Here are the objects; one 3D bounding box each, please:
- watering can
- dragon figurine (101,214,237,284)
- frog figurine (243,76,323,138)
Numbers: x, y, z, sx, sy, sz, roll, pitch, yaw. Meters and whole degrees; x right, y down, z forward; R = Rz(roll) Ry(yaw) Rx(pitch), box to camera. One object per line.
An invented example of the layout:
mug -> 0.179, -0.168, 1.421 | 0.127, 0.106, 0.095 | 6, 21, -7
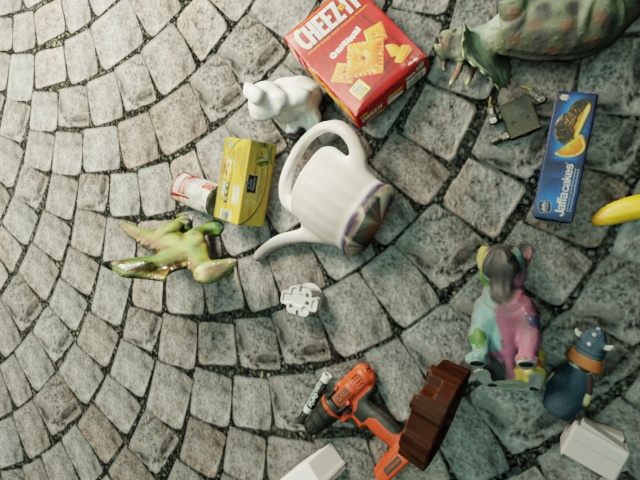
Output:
watering can -> 0.003, -0.049, 0.972 | 0.226, 0.105, 0.341 | 37, 118, 22
dragon figurine -> -0.330, 0.021, 1.049 | 0.411, 0.244, 0.121 | 9, 101, 23
frog figurine -> -0.075, -0.267, 0.962 | 0.139, 0.158, 0.122 | 31, 94, 50
